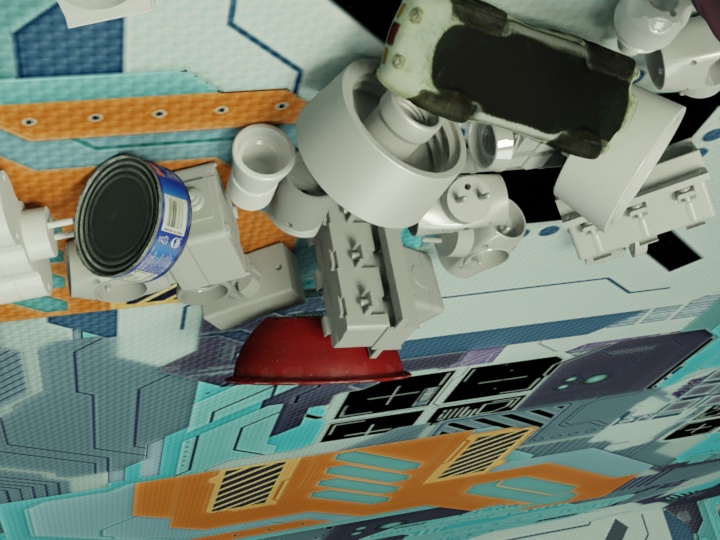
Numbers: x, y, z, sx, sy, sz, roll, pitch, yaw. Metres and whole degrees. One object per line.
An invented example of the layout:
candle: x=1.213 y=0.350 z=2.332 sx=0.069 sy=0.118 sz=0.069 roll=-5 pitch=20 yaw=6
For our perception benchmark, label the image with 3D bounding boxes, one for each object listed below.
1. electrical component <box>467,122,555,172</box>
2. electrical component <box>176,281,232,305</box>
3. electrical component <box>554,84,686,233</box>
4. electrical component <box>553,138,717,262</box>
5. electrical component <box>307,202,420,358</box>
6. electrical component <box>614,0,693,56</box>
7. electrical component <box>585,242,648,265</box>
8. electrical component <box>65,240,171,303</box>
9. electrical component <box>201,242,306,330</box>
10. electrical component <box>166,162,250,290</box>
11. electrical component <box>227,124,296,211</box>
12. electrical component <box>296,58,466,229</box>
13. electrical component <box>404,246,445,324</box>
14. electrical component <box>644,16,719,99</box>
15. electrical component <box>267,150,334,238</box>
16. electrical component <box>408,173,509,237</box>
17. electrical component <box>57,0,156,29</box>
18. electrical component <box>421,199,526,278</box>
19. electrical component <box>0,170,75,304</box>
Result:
electrical component: x=0.114 y=-0.099 z=0.795 sx=0.055 sy=0.048 sz=0.066 roll=-11 pitch=158 yaw=-23
electrical component: x=-0.129 y=-0.005 z=0.860 sx=0.045 sy=0.055 sz=0.045 roll=-11 pitch=156 yaw=-5
electrical component: x=0.186 y=-0.088 z=0.797 sx=0.108 sy=0.060 sz=0.108 roll=-51 pitch=165 yaw=-19
electrical component: x=0.233 y=-0.057 z=0.912 sx=0.121 sy=0.063 sz=0.078 roll=-19 pitch=-163 yaw=14
electrical component: x=0.000 y=0.000 z=0.859 sx=0.063 sy=0.121 sz=0.078 roll=-1 pitch=154 yaw=-21
electrical component: x=0.185 y=-0.161 z=0.696 sx=0.043 sy=0.043 sz=0.062 roll=-9 pitch=164 yaw=-10
electrical component: x=0.238 y=-0.033 z=1.009 sx=0.055 sy=0.048 sz=0.066 roll=-8 pitch=157 yaw=6
electrical component: x=-0.186 y=-0.011 z=0.831 sx=0.077 sy=0.044 sz=0.079 roll=-5 pitch=155 yaw=-19
electrical component: x=-0.101 y=0.008 z=0.916 sx=0.083 sy=0.047 sz=0.075 roll=-18 pitch=156 yaw=11
electrical component: x=-0.124 y=-0.033 z=0.793 sx=0.061 sy=0.061 sz=0.096 roll=-14 pitch=156 yaw=0
electrical component: x=-0.074 y=-0.070 z=0.766 sx=0.044 sy=0.044 sz=0.065 roll=-5 pitch=160 yaw=-18
electrical component: x=0.020 y=-0.088 z=0.696 sx=0.108 sy=0.108 sz=0.060 roll=7 pitch=143 yaw=-38
electrical component: x=0.024 y=0.027 z=1.006 sx=0.096 sy=0.061 sz=0.061 roll=-29 pitch=152 yaw=32
electrical component: x=0.241 y=-0.147 z=0.755 sx=0.077 sy=0.043 sz=0.079 roll=-14 pitch=156 yaw=1
electrical component: x=-0.044 y=-0.053 z=0.814 sx=0.043 sy=0.043 sz=0.081 roll=-4 pitch=155 yaw=-20
electrical component: x=0.082 y=-0.054 z=0.860 sx=0.077 sy=0.043 sz=0.079 roll=-8 pitch=179 yaw=-12
electrical component: x=-0.128 y=-0.157 z=0.510 sx=0.042 sy=0.063 sz=0.081 roll=-13 pitch=157 yaw=-3
electrical component: x=0.091 y=-0.029 z=0.940 sx=0.079 sy=0.044 sz=0.077 roll=3 pitch=152 yaw=-31
electrical component: x=-0.238 y=-0.024 z=0.765 sx=0.074 sy=0.052 sz=0.138 roll=-11 pitch=156 yaw=-6
